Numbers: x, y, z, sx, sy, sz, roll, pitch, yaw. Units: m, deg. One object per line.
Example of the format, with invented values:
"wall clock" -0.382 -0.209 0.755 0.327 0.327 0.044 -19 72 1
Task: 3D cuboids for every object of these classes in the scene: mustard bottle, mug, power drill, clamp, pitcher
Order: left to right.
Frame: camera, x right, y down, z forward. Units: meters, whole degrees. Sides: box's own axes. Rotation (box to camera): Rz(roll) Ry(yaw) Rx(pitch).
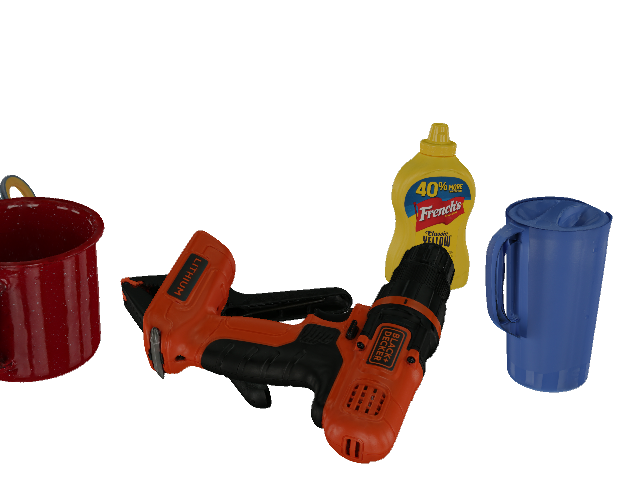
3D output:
"mug" -0.174 0.035 0.616 0.093 0.081 0.117 4 26 5
"clamp" -0.086 0.067 0.968 0.210 0.036 0.164 19 37 29
"power drill" -0.012 0.051 0.730 0.188 0.057 0.184 13 44 15
"mustard bottle" 0.129 -0.039 1.224 0.096 0.192 0.058 0 17 -12
"pitcher" 0.295 0.073 1.396 0.149 0.243 0.144 5 21 14

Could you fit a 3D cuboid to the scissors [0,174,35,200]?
"scissors" -0.287 0.013 1.108 0.016 0.201 0.096 -26 25 26
